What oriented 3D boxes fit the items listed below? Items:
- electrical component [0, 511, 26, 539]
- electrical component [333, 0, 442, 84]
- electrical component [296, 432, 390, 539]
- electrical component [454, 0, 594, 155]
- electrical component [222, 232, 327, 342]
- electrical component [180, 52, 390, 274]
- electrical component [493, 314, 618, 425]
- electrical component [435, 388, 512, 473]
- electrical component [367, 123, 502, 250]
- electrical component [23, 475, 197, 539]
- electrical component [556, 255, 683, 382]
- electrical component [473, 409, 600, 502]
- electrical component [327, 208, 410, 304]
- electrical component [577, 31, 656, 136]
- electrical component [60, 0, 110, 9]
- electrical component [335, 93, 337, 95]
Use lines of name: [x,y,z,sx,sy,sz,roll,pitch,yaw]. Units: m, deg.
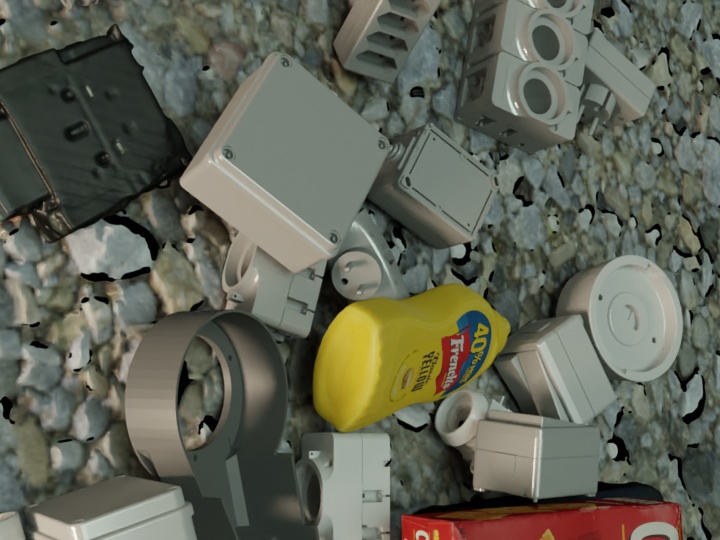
electrical component: [-0.235,0.195,0.646,0.079,0.044,0.077,-16,90,-32]
electrical component: [0.016,-0.206,0.851,0.047,0.083,0.075,13,37,-29]
electrical component: [-0.015,0.163,0.780,0.056,0.050,0.089,6,79,-30]
electrical component: [0.146,-0.189,0.927,0.089,0.062,0.150,19,73,-27]
electrical component: [-0.062,0.000,0.778,0.056,0.050,0.089,22,71,-27]
electrical component: [-0.049,-0.073,0.736,0.109,0.056,0.108,38,55,-19]
electrical component: [0.161,0.093,0.891,0.061,0.062,0.096,-30,98,-31]
electrical component: [0.093,0.125,0.855,0.055,0.048,0.066,37,65,-29]
electrical component: [0.052,-0.068,0.851,0.096,0.061,0.061,35,66,-21]
electrical component: [-0.153,0.167,0.660,0.078,0.113,0.057,-15,92,-32]
electrical component: [0.220,0.044,0.934,0.108,0.060,0.108,5,79,-30]
electrical component: [0.140,0.140,0.825,0.096,0.062,0.061,7,86,-44]
electrical component: [0.000,0.000,0.804,0.043,0.079,0.077,-26,98,12]
electrical component: [0.213,-0.156,0.971,0.083,0.047,0.075,35,66,-22]
electrical component: [-0.177,-0.208,0.749,0.040,0.040,0.078,50,61,-15]
electrical component: [-0.029,-0.105,0.820,0.043,0.043,0.062,15,73,-28]
